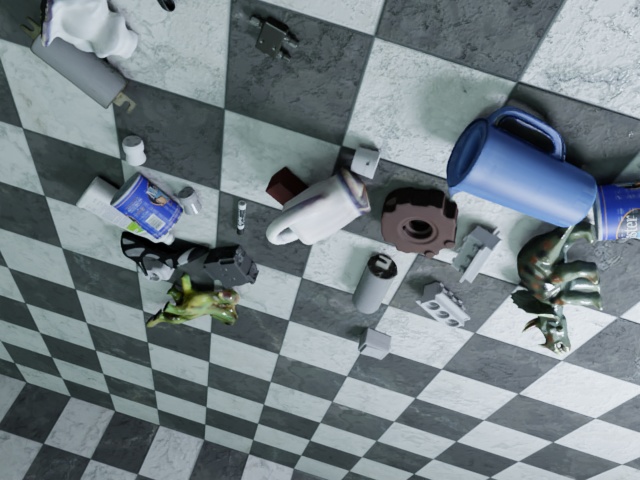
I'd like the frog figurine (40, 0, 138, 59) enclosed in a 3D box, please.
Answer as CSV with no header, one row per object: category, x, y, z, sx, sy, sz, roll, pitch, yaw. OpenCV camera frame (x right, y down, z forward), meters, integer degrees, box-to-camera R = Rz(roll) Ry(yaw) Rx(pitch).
frog figurine,-0.410,-0.397,0.925,0.160,0.125,0.134,-2,-38,-34

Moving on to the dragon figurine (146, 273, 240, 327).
dragon figurine,-0.380,0.230,1.619,0.241,0.125,0.403,25,-38,-21

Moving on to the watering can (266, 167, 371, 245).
watering can,0.003,-0.055,1.100,0.223,0.104,0.347,-30,-7,8
